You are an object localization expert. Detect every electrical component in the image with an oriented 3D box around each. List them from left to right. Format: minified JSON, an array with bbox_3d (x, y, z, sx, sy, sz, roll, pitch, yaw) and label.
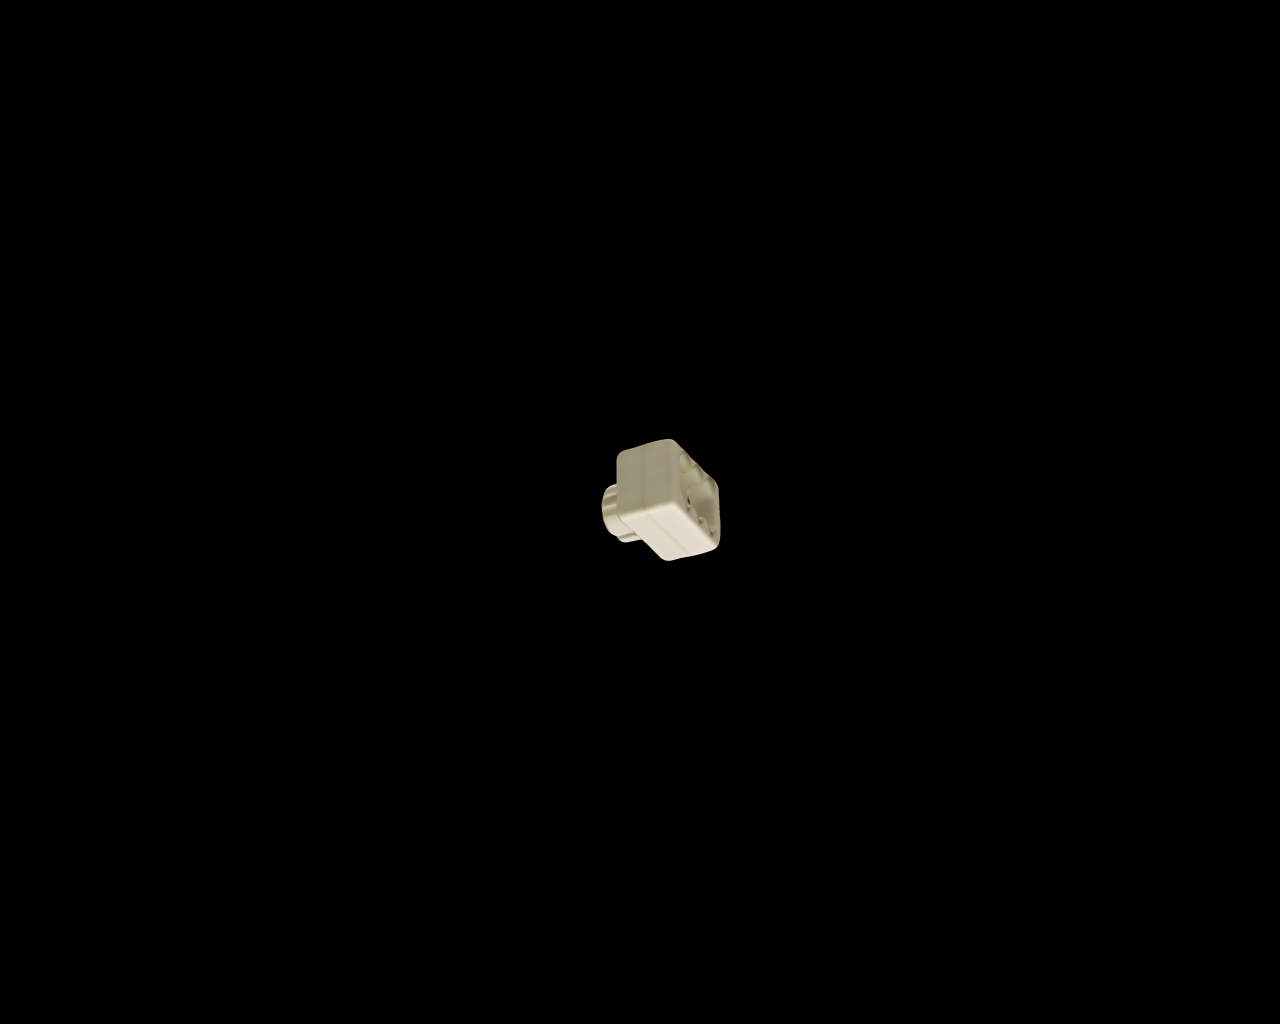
[{"bbox_3d":[0.001,-0.003,0.650,0.076,0.047,0.065,-14,-32,24],"label":"electrical component"}]
